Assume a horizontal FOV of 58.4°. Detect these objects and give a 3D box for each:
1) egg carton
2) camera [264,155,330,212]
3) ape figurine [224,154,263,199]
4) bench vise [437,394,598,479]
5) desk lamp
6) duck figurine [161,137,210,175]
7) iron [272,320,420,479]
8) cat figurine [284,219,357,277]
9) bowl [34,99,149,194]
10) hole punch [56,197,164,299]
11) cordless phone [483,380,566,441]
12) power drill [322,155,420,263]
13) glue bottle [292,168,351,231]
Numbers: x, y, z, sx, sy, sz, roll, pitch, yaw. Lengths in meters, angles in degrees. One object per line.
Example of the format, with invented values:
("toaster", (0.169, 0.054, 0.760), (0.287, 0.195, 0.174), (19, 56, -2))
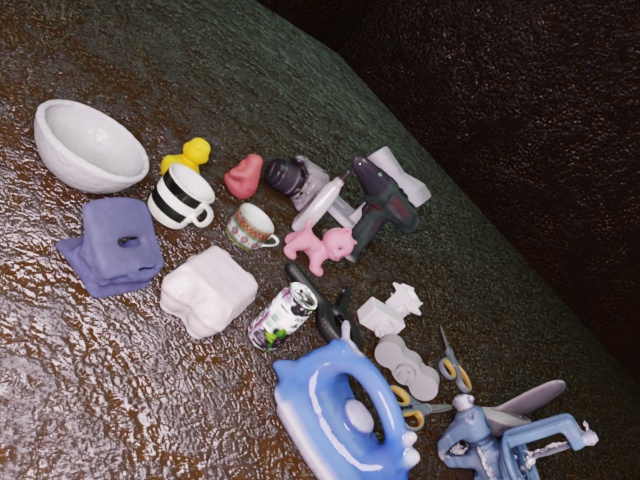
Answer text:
("egg carton", (-0.152, 0.070, 0.798), (0.107, 0.069, 0.150), (43, 22, 0))
("camera", (-0.055, -0.147, 1.312), (0.137, 0.100, 0.143), (26, 28, -36))
("ape figurine", (-0.147, -0.134, 1.144), (0.078, 0.092, 0.076), (10, 39, -53))
("bench vise", (0.307, 0.327, 0.911), (0.207, 0.219, 0.122), (43, 22, 1))
("desk lamp", (0.138, -0.113, 1.426), (0.203, 0.213, 0.118), (43, 22, -1))
("duck figurine", (-0.232, -0.143, 1.025), (0.078, 0.086, 0.104), (37, 23, -14))
("iron", (0.053, 0.238, 0.747), (0.258, 0.141, 0.119), (53, 24, 23))
("cat figurine", (0.010, 0.004, 1.127), (0.128, 0.117, 0.067), (33, 24, -23))
("bowl", (-0.337, -0.121, 0.823), (0.168, 0.074, 0.167), (36, 23, -18))
("hole punch", (-0.249, 0.008, 0.718), (0.101, 0.091, 0.109), (48, 23, 13))
("cordless phone", (0.366, 0.313, 1.080), (0.148, 0.185, 0.094), (14, 35, -50))
("power drill", (0.103, -0.057, 1.273), (0.230, 0.208, 0.075), (30, 25, -29))
("glue bottle", (0.007, -0.087, 1.212), (0.037, 0.173, 0.078), (38, 23, -13))
